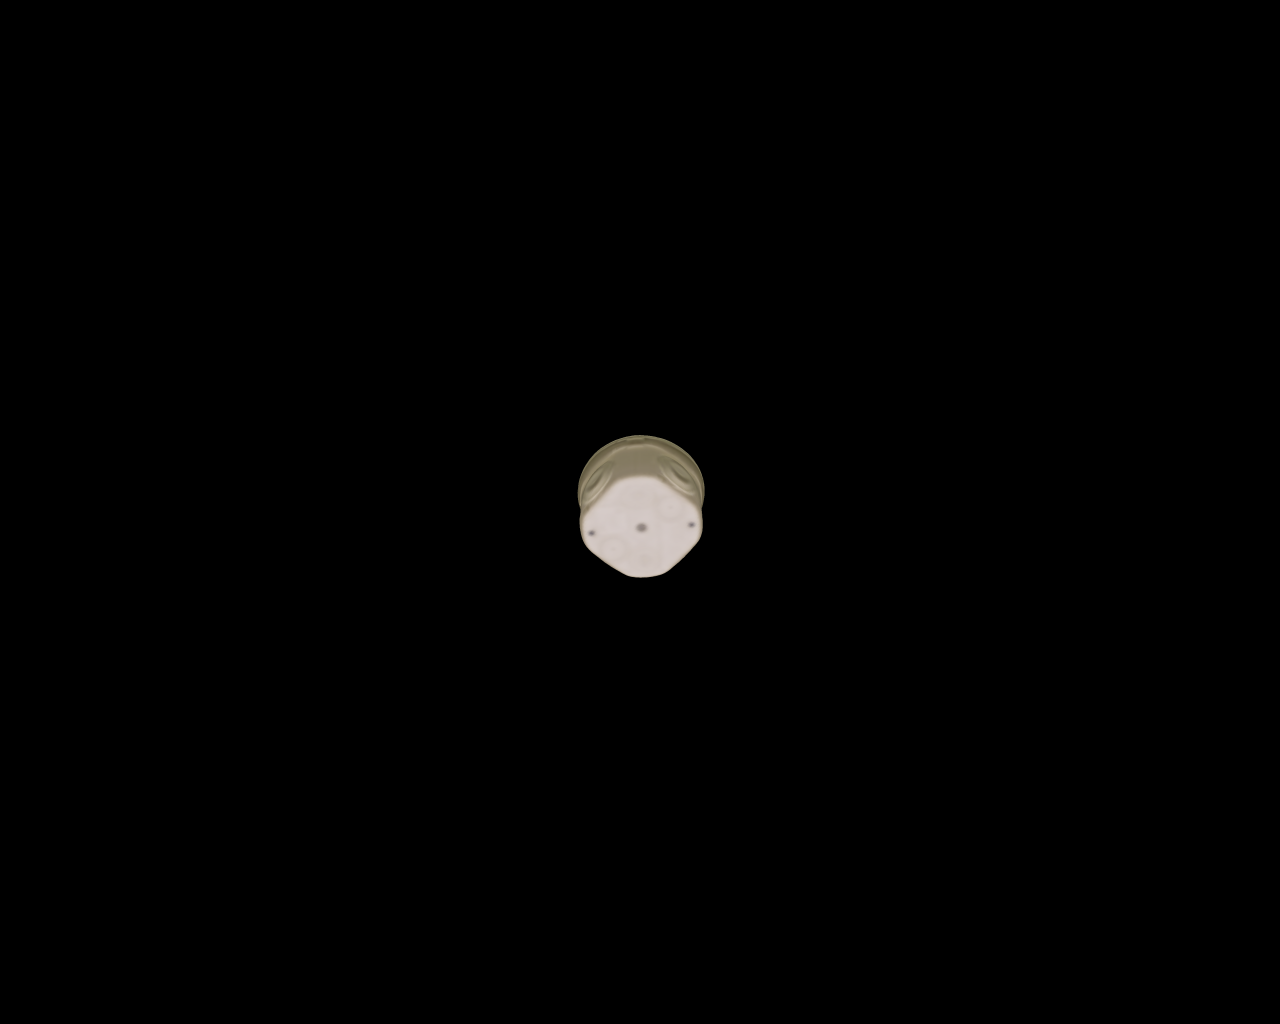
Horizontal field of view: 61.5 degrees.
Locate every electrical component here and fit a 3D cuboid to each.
[{"bbox_3d":[0.001,-0.003,0.650,0.080,0.080,0.051,0,30,0],"label":"electrical component"}]
